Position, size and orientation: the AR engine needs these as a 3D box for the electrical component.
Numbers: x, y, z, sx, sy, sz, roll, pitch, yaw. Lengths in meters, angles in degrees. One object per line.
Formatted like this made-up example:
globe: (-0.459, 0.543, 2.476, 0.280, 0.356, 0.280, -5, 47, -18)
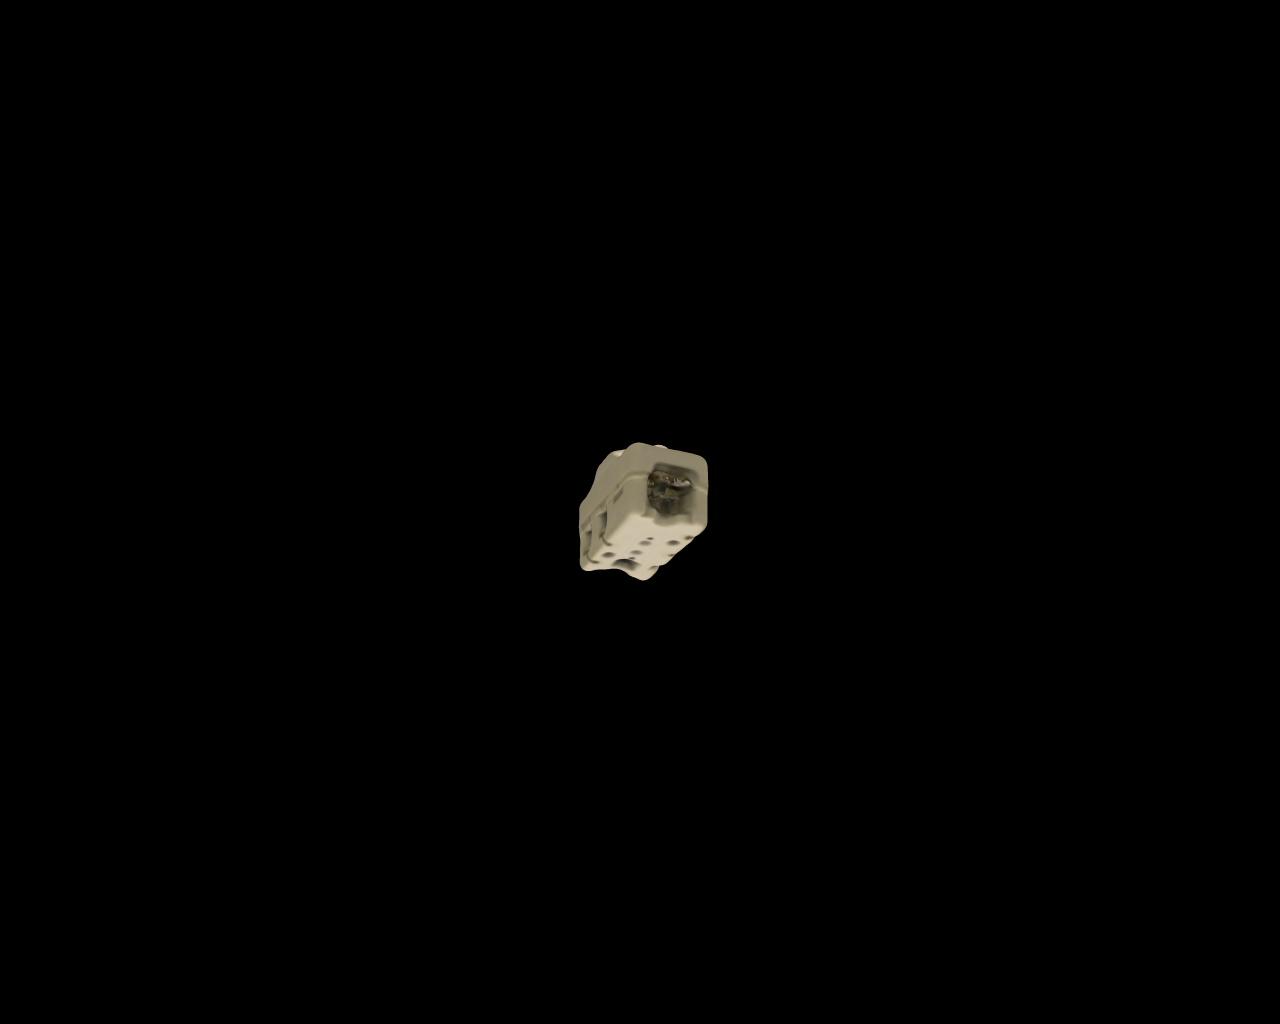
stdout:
electrical component: (0.001, -0.003, 0.650, 0.050, 0.056, 0.089, 11, -29, -21)
